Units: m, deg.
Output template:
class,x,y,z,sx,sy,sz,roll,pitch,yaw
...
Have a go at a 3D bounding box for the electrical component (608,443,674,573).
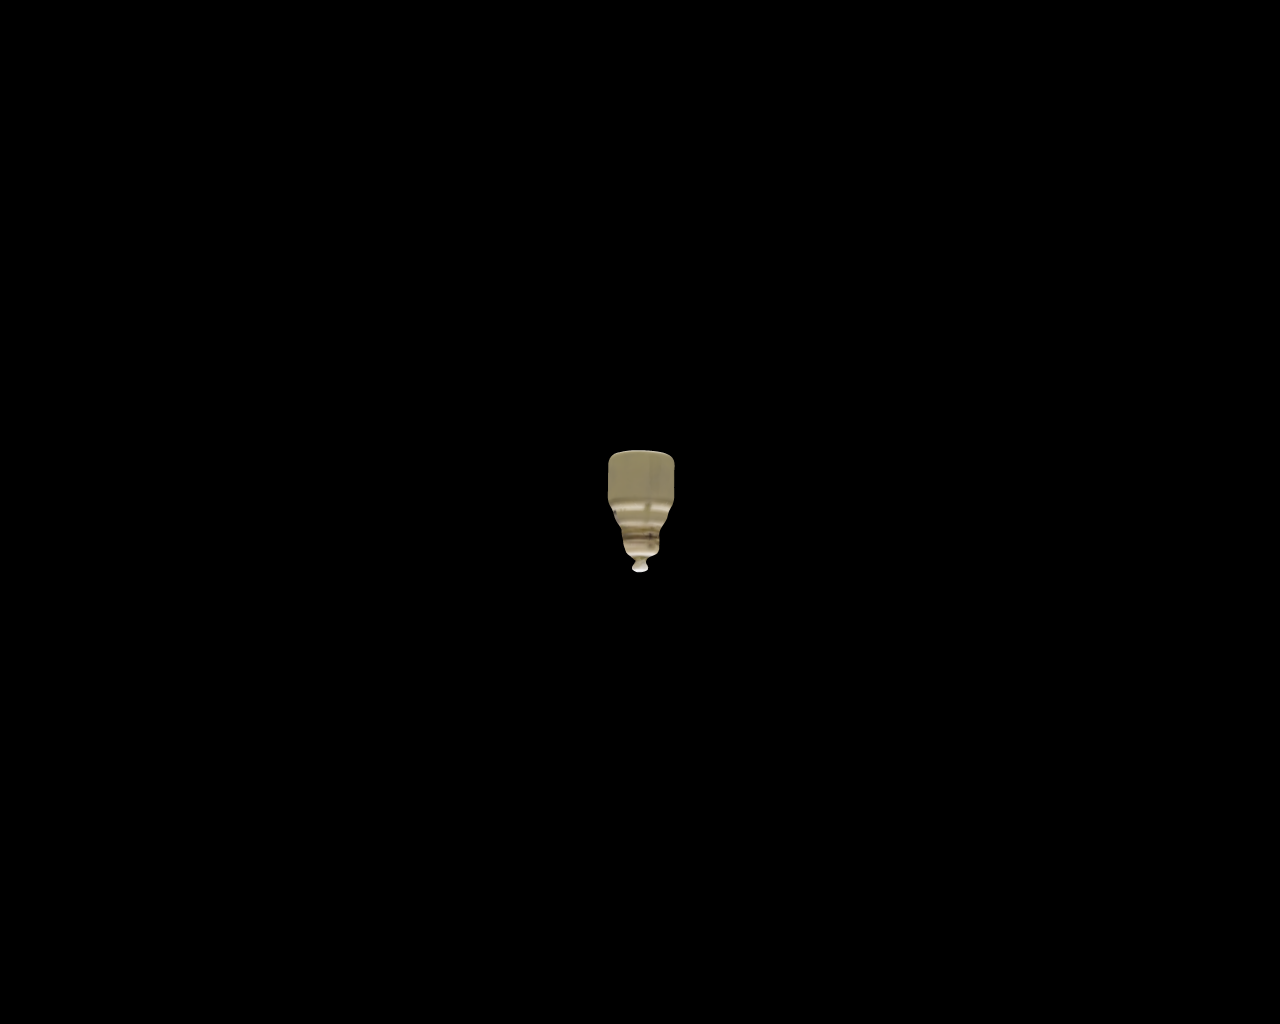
class,x,y,z,sx,sy,sz,roll,pitch,yaw
electrical component,0.001,-0.003,0.650,0.040,0.078,0.040,0,-7,0
